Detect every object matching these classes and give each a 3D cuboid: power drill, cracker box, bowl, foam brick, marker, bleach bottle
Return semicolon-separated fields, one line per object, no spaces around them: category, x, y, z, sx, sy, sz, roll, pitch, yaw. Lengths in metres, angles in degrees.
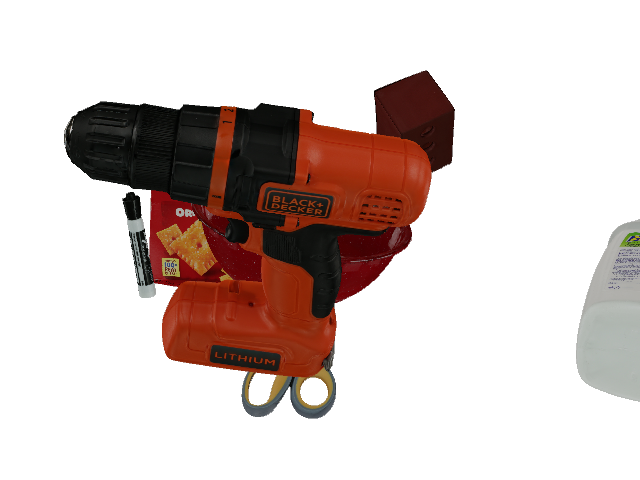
power drill;-0.047;0.002;0.590;0.184;0.057;0.188;9;-37;-4
cracker box;-0.163;-0.032;1.562;0.164;0.214;0.072;9;21;10
bowl;-0.017;0.004;0.780;0.162;0.055;0.162;9;22;-4
foam brick;0.081;-0.098;0.923;0.053;0.051;0.078;-24;-31;-9
marker;-0.198;0.005;1.168;0.020;0.121;0.020;-6;22;2
bleach bottle;0.244;0.032;0.746;0.103;0.068;0.250;9;20;19

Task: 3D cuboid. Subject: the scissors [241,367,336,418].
scissors;-0.005;0.096;1.032;0.096;0.016;0.201;20;51;18
